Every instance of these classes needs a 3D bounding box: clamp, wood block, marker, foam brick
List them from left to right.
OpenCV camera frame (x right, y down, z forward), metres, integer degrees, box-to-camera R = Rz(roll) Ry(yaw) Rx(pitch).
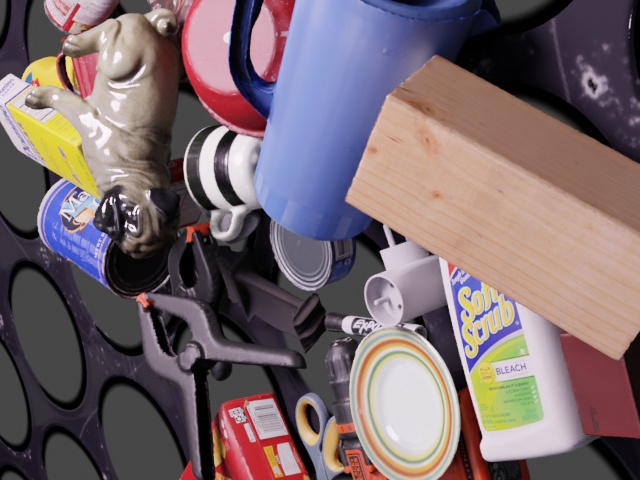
[{"bbox_3d":[-0.142,0.060,1.161,0.120,0.039,0.171,12,109,36],"label":"clamp"},{"bbox_3d":[-0.115,0.118,1.090,0.165,0.036,0.210,-45,60,12],"label":"clamp"},{"bbox_3d":[0.047,0.079,0.961,0.121,0.020,0.020,4,108,50],"label":"marker"},{"bbox_3d":[0.134,-0.025,0.701,0.206,0.090,0.090,31,128,12],"label":"wood block"},{"bbox_3d":[0.210,0.093,0.745,0.053,0.051,0.078,-8,98,52],"label":"foam brick"}]

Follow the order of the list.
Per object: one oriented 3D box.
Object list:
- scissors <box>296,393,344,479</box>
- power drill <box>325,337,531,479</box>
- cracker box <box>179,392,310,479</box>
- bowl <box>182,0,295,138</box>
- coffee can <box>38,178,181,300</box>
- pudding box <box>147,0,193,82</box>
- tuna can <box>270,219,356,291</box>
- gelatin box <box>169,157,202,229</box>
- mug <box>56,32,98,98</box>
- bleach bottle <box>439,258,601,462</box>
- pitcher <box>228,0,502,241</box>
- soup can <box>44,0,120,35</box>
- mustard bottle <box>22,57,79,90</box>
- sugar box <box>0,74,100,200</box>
[{"bbox_3d":[-0.005,0.236,1.090,0.096,0.016,0.202,46,135,30],"label":"scissors"},{"bbox_3d":[0.085,0.166,0.924,0.188,0.057,0.184,-18,89,53],"label":"power drill"},{"bbox_3d":[-0.082,0.290,1.137,0.164,0.071,0.214,63,142,30],"label":"cracker box"},{"bbox_3d":[-0.063,-0.169,0.915,0.162,0.055,0.162,3,95,28],"label":"bowl"},{"bbox_3d":[-0.237,-0.007,1.197,0.140,0.102,0.103,28,125,41],"label":"coffee can"},{"bbox_3d":[-0.108,-0.213,1.009,0.114,0.039,0.090,-25,85,51],"label":"pudding box"},{"bbox_3d":[-0.006,0.001,0.980,0.086,0.033,0.086,23,122,43],"label":"tuna can"},{"bbox_3d":[-0.152,-0.046,1.103,0.030,0.073,0.089,51,137,24],"label":"gelatin box"},{"bbox_3d":[-0.225,-0.178,1.116,0.117,0.093,0.081,-4,109,22],"label":"mug"},{"bbox_3d":[0.133,0.036,0.808,0.103,0.067,0.251,-23,85,51],"label":"bleach bottle"},{"bbox_3d":[0.016,-0.119,0.824,0.149,0.144,0.243,48,139,26],"label":"pitcher"},{"bbox_3d":[-0.241,-0.268,1.122,0.102,0.068,0.068,-34,78,50],"label":"soup can"},{"bbox_3d":[-0.301,-0.166,1.242,0.192,0.058,0.096,4,119,50],"label":"mustard bottle"},{"bbox_3d":[-0.288,-0.112,1.170,0.176,0.048,0.093,25,150,35],"label":"sugar box"}]
